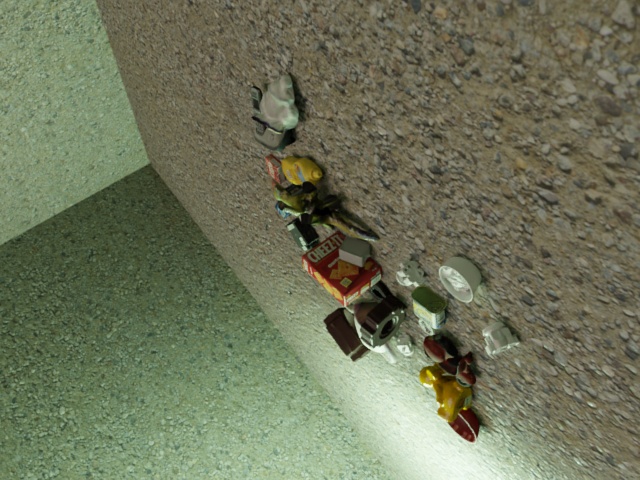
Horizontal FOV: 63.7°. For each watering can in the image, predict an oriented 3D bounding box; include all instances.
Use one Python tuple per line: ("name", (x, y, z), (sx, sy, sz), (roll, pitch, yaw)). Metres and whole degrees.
("watering can", (0.165, 0.288, 1.851), (0.354, 0.104, 0.219), (49, 163, 41))

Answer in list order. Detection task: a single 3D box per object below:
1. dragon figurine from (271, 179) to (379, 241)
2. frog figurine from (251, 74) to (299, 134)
("dragon figurine", (0.005, -0.083, 1.648), (0.412, 0.122, 0.241), (32, 179, 9))
("frog figurine", (-0.108, -0.392, 1.453), (0.140, 0.123, 0.157), (48, 123, 42))
